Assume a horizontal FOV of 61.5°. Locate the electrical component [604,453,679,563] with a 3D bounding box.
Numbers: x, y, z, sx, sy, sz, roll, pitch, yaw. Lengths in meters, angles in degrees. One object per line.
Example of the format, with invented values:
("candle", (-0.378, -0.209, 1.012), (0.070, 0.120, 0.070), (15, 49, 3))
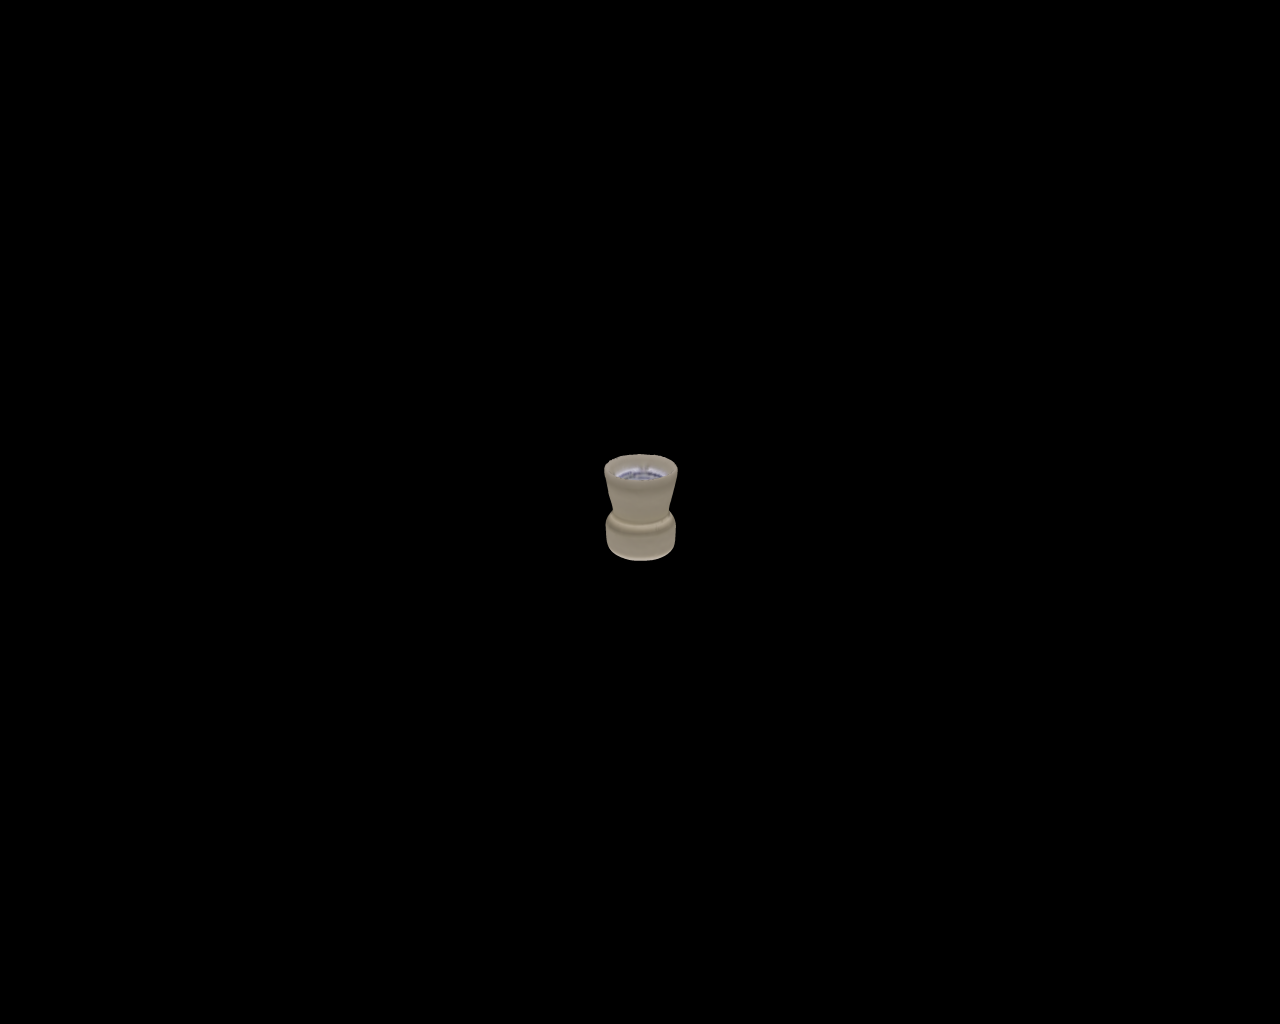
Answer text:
("electrical component", (0.001, -0.003, 0.650), (0.045, 0.055, 0.045), (0, 25, 0))
